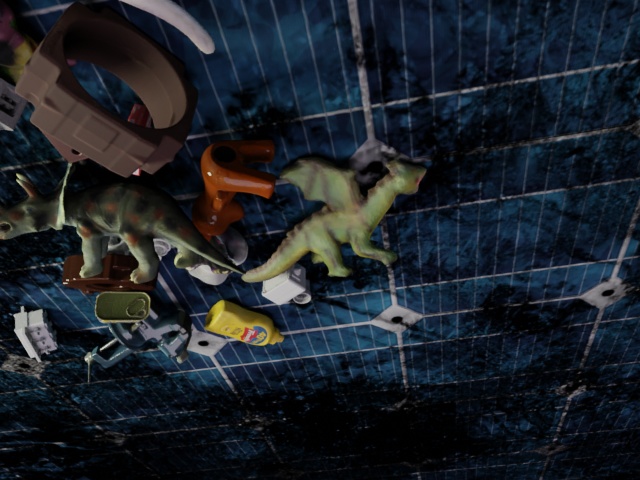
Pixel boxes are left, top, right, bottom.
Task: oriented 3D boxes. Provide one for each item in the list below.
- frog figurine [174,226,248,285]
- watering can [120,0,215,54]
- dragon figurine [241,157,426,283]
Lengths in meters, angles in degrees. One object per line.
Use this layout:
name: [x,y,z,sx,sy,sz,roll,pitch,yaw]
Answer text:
frog figurine: [-0.209,0.025,1.023,0.137,0.123,0.158,-12,173,-2]
watering can: [-0.278,-0.347,0.592,0.224,0.106,0.340,-13,130,12]
dragon figurine: [0.003,-0.048,0.958,0.409,0.125,0.238,-15,117,10]
